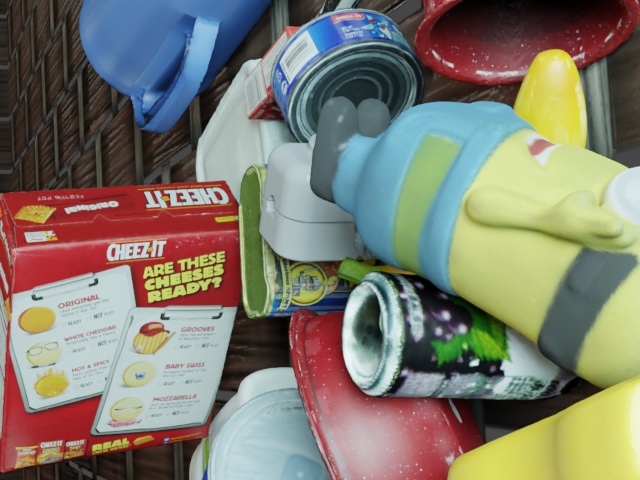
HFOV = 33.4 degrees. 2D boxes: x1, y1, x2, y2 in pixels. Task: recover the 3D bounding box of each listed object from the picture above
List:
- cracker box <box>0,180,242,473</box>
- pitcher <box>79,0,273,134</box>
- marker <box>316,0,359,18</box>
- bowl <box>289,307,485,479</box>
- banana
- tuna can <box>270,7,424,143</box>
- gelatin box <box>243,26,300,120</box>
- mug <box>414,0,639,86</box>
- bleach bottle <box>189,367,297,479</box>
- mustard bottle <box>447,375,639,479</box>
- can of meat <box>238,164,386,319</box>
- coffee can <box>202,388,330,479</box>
[{"bbox_3d":[-0.150,0.062,0.771,0.072,0.164,0.214,58,144,44],"label":"cracker box"},{"bbox_3d":[-0.101,-0.198,0.852,0.149,0.144,0.243,54,152,-4],"label":"pitcher"},{"bbox_3d":[0.005,-0.149,0.734,0.121,0.020,0.020,134,131,-59],"label":"marker"},{"bbox_3d":[0.045,0.097,0.543,0.162,0.055,0.162,59,-168,-21],"label":"bowl"},{"bbox_3d":[0.077,-0.008,0.517,0.198,0.069,0.037,-49,8,46],"label":"banana"},{"bbox_3d":[0.016,-0.091,0.623,0.086,0.086,0.034,110,149,-41],"label":"tuna can"},{"bbox_3d":[0.000,-0.104,0.679,0.089,0.073,0.030,145,120,-62],"label":"gelatin box"},{"bbox_3d":[0.087,-0.120,0.470,0.117,0.093,0.081,50,-145,-67],"label":"mug"},{"bbox_3d":[-0.062,0.173,0.856,0.251,0.068,0.102,139,131,-65],"label":"bleach bottle"},{"bbox_3d":[0.103,0.098,0.409,0.192,0.096,0.058,133,140,-60],"label":"mustard bottle"},{"bbox_3d":[-0.004,0.001,0.680,0.058,0.083,0.102,155,113,-68],"label":"can of meat"},{"bbox_3d":[-0.025,0.163,0.644,0.140,0.102,0.103,113,148,-57],"label":"coffee can"}]
